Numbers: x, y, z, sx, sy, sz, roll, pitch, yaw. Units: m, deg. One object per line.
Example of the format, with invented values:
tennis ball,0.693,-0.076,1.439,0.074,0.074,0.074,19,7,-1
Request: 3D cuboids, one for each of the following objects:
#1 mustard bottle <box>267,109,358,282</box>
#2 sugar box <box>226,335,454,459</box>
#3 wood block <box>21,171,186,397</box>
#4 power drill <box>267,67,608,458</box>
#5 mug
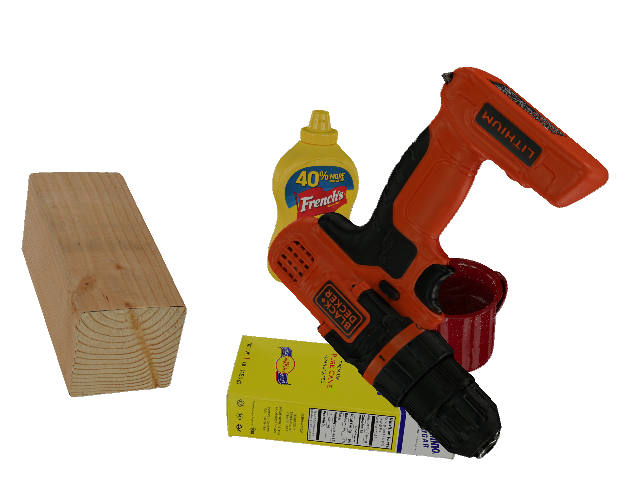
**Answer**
mustard bottle,-0.006,-0.049,1.186,0.096,0.192,0.058,-1,18,-16
sugar box,0.019,0.121,0.841,0.176,0.048,0.093,3,26,3
wood block,-0.197,0.031,0.942,0.090,0.091,0.206,-2,36,-27
power drill,0.078,0.009,0.625,0.184,0.188,0.057,45,19,17
mug,0.140,0.072,1.057,0.117,0.081,0.093,-29,43,-30
